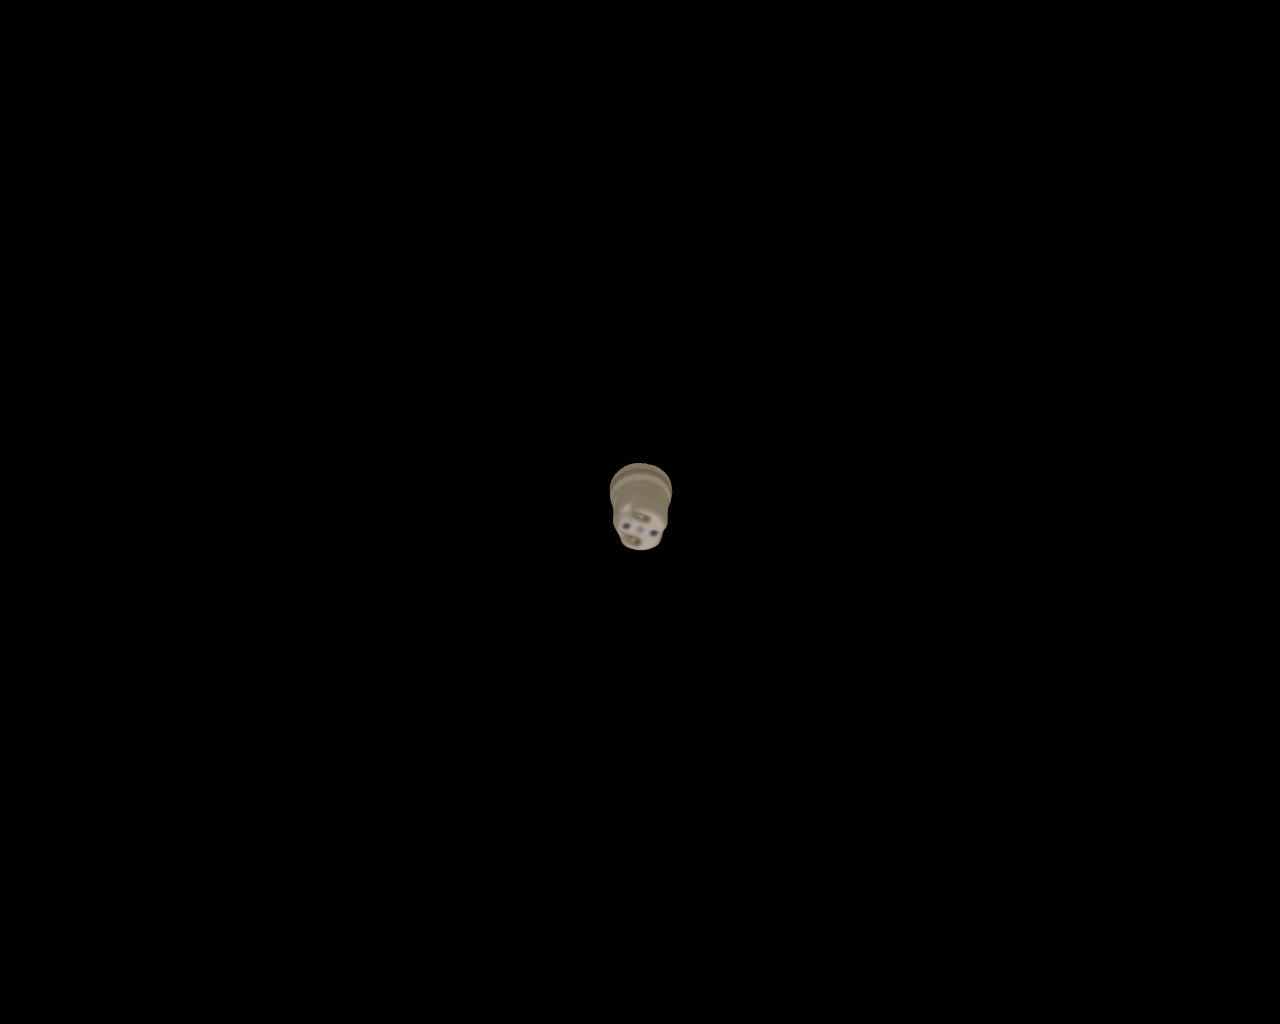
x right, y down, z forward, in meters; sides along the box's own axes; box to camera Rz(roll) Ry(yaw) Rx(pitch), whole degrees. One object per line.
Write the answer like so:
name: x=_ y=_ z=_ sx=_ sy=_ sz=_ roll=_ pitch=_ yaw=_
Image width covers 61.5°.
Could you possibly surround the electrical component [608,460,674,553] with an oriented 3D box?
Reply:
electrical component: x=0.001 y=-0.003 z=0.650 sx=0.040 sy=0.040 sz=0.046 roll=0 pitch=37 yaw=0
